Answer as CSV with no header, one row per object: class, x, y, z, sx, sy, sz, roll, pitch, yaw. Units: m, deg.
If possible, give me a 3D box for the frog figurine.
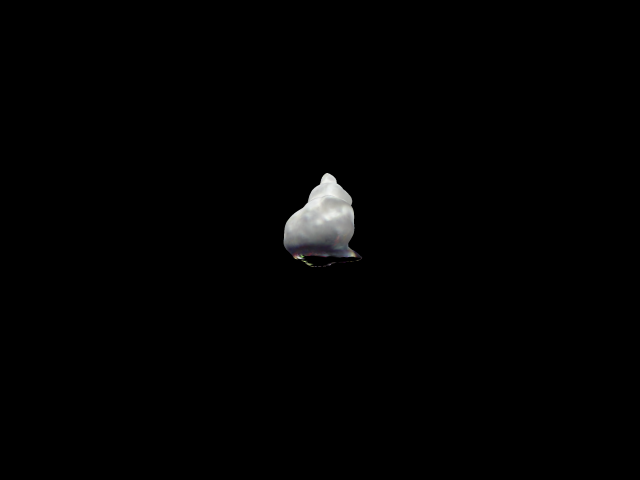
frog figurine,0.003,-0.043,0.850,0.122,0.162,0.136,8,-18,-25
